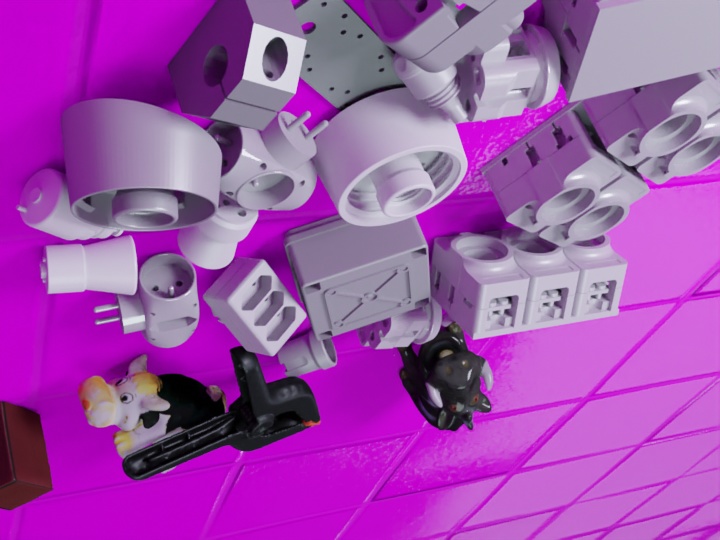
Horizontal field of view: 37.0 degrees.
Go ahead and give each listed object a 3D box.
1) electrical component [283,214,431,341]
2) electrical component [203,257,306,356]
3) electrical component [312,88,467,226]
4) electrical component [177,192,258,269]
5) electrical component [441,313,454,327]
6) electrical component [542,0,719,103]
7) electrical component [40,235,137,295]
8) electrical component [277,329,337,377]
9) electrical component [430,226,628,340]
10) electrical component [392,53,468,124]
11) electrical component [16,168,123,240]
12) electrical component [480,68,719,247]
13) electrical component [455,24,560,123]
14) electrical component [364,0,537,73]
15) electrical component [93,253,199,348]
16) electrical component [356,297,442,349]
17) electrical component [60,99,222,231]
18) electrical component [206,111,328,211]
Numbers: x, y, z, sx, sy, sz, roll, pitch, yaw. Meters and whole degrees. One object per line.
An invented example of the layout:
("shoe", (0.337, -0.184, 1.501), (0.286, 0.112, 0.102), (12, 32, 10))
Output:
("electrical component", (0.000, 0.000, 0.895), (0.109, 0.056, 0.108), (-18, 152, -5))
("electrical component", (-0.096, 0.028, 0.877), (0.047, 0.077, 0.065), (-51, 122, -25))
("electrical component", (0.025, -0.073, 0.771), (0.108, 0.060, 0.108), (-18, 155, -8))
("electrical component", (-0.103, -0.034, 0.780), (0.045, 0.045, 0.055), (-1, 145, -33))
("electrical component", (0.102, 0.036, 1.050), (0.035, 0.035, 0.061), (10, 142, -44))
("electrical component", (0.203, -0.177, 0.712), (0.150, 0.061, 0.089), (-14, 151, -12))
("electrical component", (-0.197, -0.002, 0.778), (0.065, 0.044, 0.044), (-4, 148, -21))
("electrical component", (-0.050, 0.079, 1.020), (0.046, 0.040, 0.040), (-21, 152, 11))
("electrical component", (0.148, 0.002, 0.952), (0.150, 0.089, 0.061), (-8, 120, -23))
("electrical component", (0.050, -0.123, 0.708), (0.035, 0.035, 0.061), (-31, 113, 19))
("electrical component", (-0.189, -0.039, 0.717), (0.040, 0.040, 0.078), (-33, 150, 21))
("electrical component", (0.207, -0.095, 0.860), (0.186, 0.060, 0.105), (-36, 149, 26))
("electrical component", (0.098, -0.135, 0.724), (0.057, 0.058, 0.078), (-9, 150, -15))
("electrical component", (0.059, -0.166, 0.645), (0.095, 0.053, 0.059), (-35, 149, 24))
("electrical component", (-0.169, 0.028, 0.845), (0.079, 0.043, 0.077), (-12, 151, -18))
("electrical component", (0.038, 0.041, 0.992), (0.057, 0.058, 0.078), (-1, 146, -28))
("electrical component", (-0.135, -0.062, 0.670), (0.099, 0.064, 0.099), (-4, 166, -1))
("electrical component", (-0.056, -0.080, 0.728), (0.079, 0.044, 0.077), (-35, 149, 25))
